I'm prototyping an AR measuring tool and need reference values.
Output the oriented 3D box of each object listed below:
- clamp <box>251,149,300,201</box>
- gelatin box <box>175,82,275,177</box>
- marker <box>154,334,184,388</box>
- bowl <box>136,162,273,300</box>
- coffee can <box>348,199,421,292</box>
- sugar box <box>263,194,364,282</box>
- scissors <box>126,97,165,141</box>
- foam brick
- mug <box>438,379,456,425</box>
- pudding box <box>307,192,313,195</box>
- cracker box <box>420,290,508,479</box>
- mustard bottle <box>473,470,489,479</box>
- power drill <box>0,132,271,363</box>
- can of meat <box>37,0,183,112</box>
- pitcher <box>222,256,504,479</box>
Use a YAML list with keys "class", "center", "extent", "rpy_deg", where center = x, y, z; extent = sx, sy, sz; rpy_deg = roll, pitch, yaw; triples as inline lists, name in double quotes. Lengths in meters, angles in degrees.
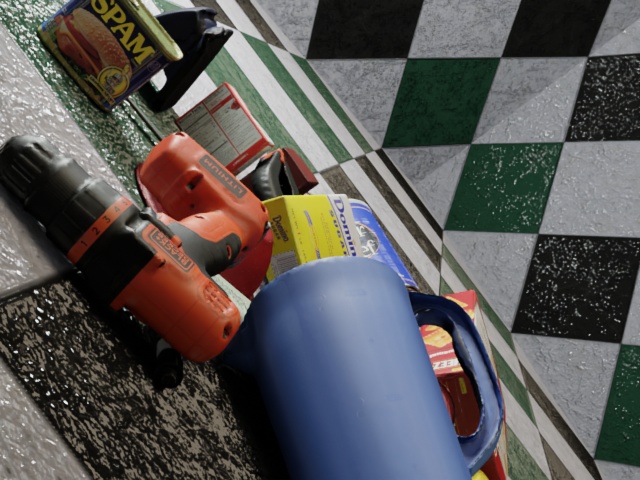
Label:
- class: "clamp"
  center: [-0.038, -0.018, 1.153]
  extent: [0.120, 0.039, 0.171]
  rpy_deg: [55, 25, -47]
- class: "gelatin box"
  center: [-0.105, -0.117, 1.173]
  extent: [0.089, 0.073, 0.030]
  rpy_deg: [55, 9, 13]
- class: "marker"
  center: [-0.099, 0.063, 0.709]
  extent: [0.020, 0.020, 0.121]
  rpy_deg: [49, 10, -22]
- class: "bowl"
  center: [-0.090, -0.019, 0.945]
  extent: [0.162, 0.055, 0.162]
  rpy_deg: [51, 9, -12]
- class: "coffee can"
  center: [0.044, 0.036, 1.245]
  extent: [0.102, 0.103, 0.140]
  rpy_deg: [40, 16, -54]
- class: "sugar box"
  center: [-0.007, 0.001, 1.100]
  extent: [0.176, 0.048, 0.093]
  rpy_deg: [-10, 85, -66]
- class: "scissors"
  center: [-0.131, -0.074, 1.065]
  extent: [0.202, 0.016, 0.096]
  rpy_deg: [53, 8, -2]
- class: "foam brick"
  center: [-0.051, -0.064, 1.230]
  extent: [0.051, 0.078, 0.053]
  rpy_deg: [56, 10, 7]
- class: "mug"
  center: [0.079, 0.186, 0.960]
  extent: [0.081, 0.093, 0.117]
  rpy_deg: [-84, 170, -69]
- class: "pudding box"
  center: [-0.023, -0.034, 1.368]
  extent: [0.090, 0.039, 0.113]
  rpy_deg: [59, 11, 31]
- class: "cracker box"
  center: [0.155, 0.171, 1.164]
  extent: [0.213, 0.072, 0.164]
  rpy_deg: [-65, 141, -69]
- class: "mustard bottle"
  center: [0.185, 0.321, 1.026]
  extent: [0.191, 0.058, 0.096]
  rpy_deg: [54, 23, 2]
- class: "power drill"
  center: [-0.114, -0.016, 0.723]
  extent: [0.184, 0.057, 0.187]
  rpy_deg: [45, 22, -5]
- class: "can of meat"
  center: [-0.188, -0.177, 0.952]
  extent: [0.102, 0.084, 0.057]
  rpy_deg: [51, 10, -12]
- class: "pitcher"
  center: [0.043, 0.136, 0.742]
  extent: [0.144, 0.149, 0.243]
  rpy_deg: [29, 29, -41]
